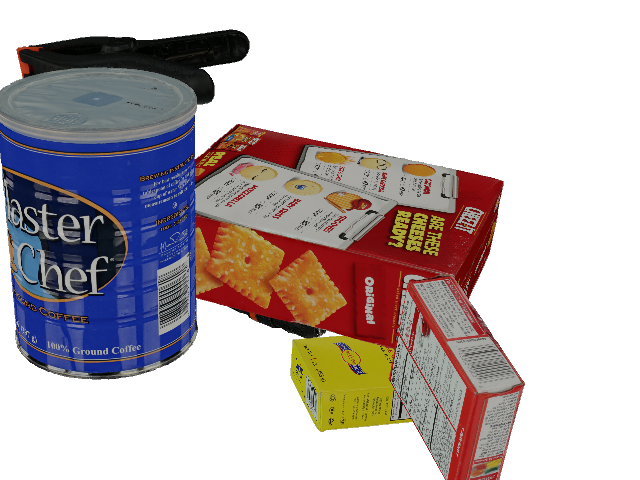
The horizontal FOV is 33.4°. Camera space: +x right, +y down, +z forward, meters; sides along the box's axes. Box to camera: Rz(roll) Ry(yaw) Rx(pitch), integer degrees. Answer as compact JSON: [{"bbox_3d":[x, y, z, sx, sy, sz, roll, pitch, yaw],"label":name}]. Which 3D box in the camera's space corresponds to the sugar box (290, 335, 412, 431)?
[{"bbox_3d":[0.070,0.116,0.921,0.176,0.048,0.093,-6,26,-15],"label":"sugar box"}]

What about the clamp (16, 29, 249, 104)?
[{"bbox_3d":[-0.138,-0.134,0.798,0.172,0.039,0.120,8,23,17],"label":"clamp"}]

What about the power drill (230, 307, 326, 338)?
[{"bbox_3d":[-0.047,-0.006,1.122,0.185,0.188,0.057,22,8,32],"label":"power drill"}]

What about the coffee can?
[{"bbox_3d":[-0.118,-0.011,0.576,0.103,0.140,0.103,2,26,-1],"label":"coffee can"}]

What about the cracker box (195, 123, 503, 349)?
[{"bbox_3d":[0.004,-0.006,0.745,0.214,0.072,0.164,14,29,15],"label":"cracker box"}]

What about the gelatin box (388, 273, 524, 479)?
[{"bbox_3d":[0.069,0.073,0.555,0.030,0.073,0.089,-8,39,-18],"label":"gelatin box"}]
